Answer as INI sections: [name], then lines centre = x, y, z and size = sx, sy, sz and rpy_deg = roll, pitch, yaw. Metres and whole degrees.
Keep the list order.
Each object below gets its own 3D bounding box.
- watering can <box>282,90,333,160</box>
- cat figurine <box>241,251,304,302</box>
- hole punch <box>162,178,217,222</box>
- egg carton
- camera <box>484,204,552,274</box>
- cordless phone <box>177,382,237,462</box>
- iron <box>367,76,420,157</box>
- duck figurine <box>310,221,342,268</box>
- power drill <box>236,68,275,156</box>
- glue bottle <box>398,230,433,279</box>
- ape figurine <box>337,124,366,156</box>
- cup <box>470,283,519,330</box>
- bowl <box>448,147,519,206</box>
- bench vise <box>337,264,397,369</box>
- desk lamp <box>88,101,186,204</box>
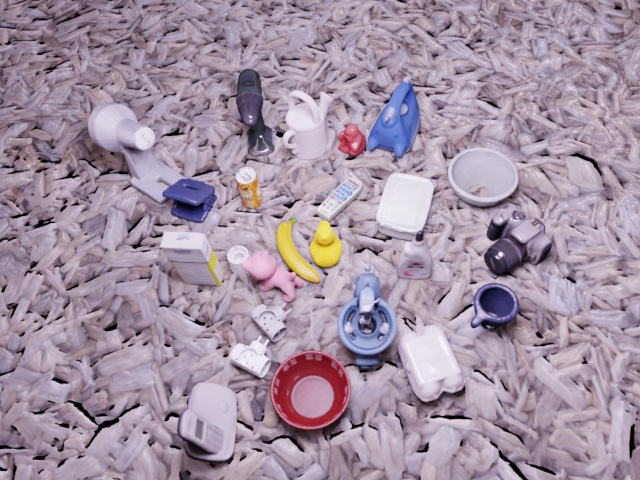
[watering can]
centre = -0.035, -0.312, 1.474
size = 0.100, 0.194, 0.173
rpy_deg = 13, 59, 13
[cat figurine]
centre = -0.106, 0.071, 1.279
size = 0.127, 0.118, 0.067
rpy_deg = 19, 61, 16
[hole punch]
centre = -0.325, -0.113, 1.430
size = 0.108, 0.091, 0.101
rpy_deg = 15, 60, 14
[egg carton]
centre = 0.223, 0.250, 1.165
size = 0.107, 0.069, 0.150
rpy_deg = -17, 58, -6
[camera]
centre = 0.428, 0.002, 1.290
size = 0.137, 0.101, 0.143
rpy_deg = -33, 61, -16
[cordless phone]
centre = -0.219, 0.331, 1.080
size = 0.094, 0.185, 0.147
rpy_deg = -5, 57, 2
[iron]
centre = 0.207, -0.348, 1.509
size = 0.118, 0.141, 0.258
rpy_deg = 15, 60, 14
[duck figurine]
centre = 0.012, 0.005, 1.330
size = 0.077, 0.086, 0.104
rpy_deg = -4, 57, 2
[power drill]
centre = -0.169, -0.320, 1.481
size = 0.075, 0.209, 0.229
rpy_deg = -9, 57, -1
[glue bottle]
centre = 0.210, 0.029, 1.246
size = 0.078, 0.173, 0.037
rpy_deg = -2, 57, 4
[ape figurine]
centre = 0.083, -0.267, 1.496
size = 0.076, 0.092, 0.077
rpy_deg = -12, 57, -3
[cup]
centre = 0.353, 0.158, 1.199
size = 0.118, 0.095, 0.091
rpy_deg = -38, 62, -18
[bowl]
centre = 0.393, -0.141, 1.400
size = 0.167, 0.075, 0.167
rpy_deg = -2, 57, 3
[bench vise]
centre = 0.085, 0.133, 1.162
size = 0.121, 0.220, 0.207
rpy_deg = -15, 57, -4
[desk lamp]
centre = -0.460, -0.229, 1.443
size = 0.202, 0.214, 0.118
rpy_deg = 31, 65, 22
